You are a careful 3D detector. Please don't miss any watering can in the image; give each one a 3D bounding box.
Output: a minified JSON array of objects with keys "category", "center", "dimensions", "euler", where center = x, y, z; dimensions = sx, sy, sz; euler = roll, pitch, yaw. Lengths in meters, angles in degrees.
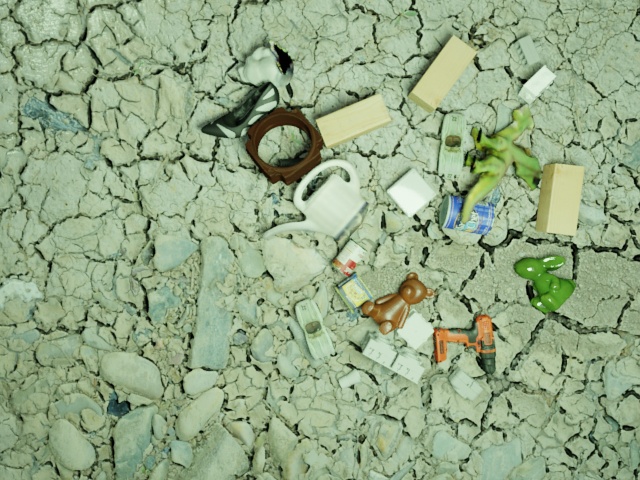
[{"category":"watering can","center":[0.005,-0.079,1.564],"dimensions":[0.224,0.104,0.346],"euler":[41,95,-2]}]

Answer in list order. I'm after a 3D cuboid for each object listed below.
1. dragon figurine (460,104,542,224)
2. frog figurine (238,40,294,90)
[{"category":"dragon figurine","center":[0.553,-0.218,1.533],"dimensions":[0.242,0.121,0.414],"euler":[14,80,-6]},{"category":"frog figurine","center":[-0.162,-0.516,1.568],"dimensions":[0.158,0.125,0.136],"euler":[-22,103,38]}]
